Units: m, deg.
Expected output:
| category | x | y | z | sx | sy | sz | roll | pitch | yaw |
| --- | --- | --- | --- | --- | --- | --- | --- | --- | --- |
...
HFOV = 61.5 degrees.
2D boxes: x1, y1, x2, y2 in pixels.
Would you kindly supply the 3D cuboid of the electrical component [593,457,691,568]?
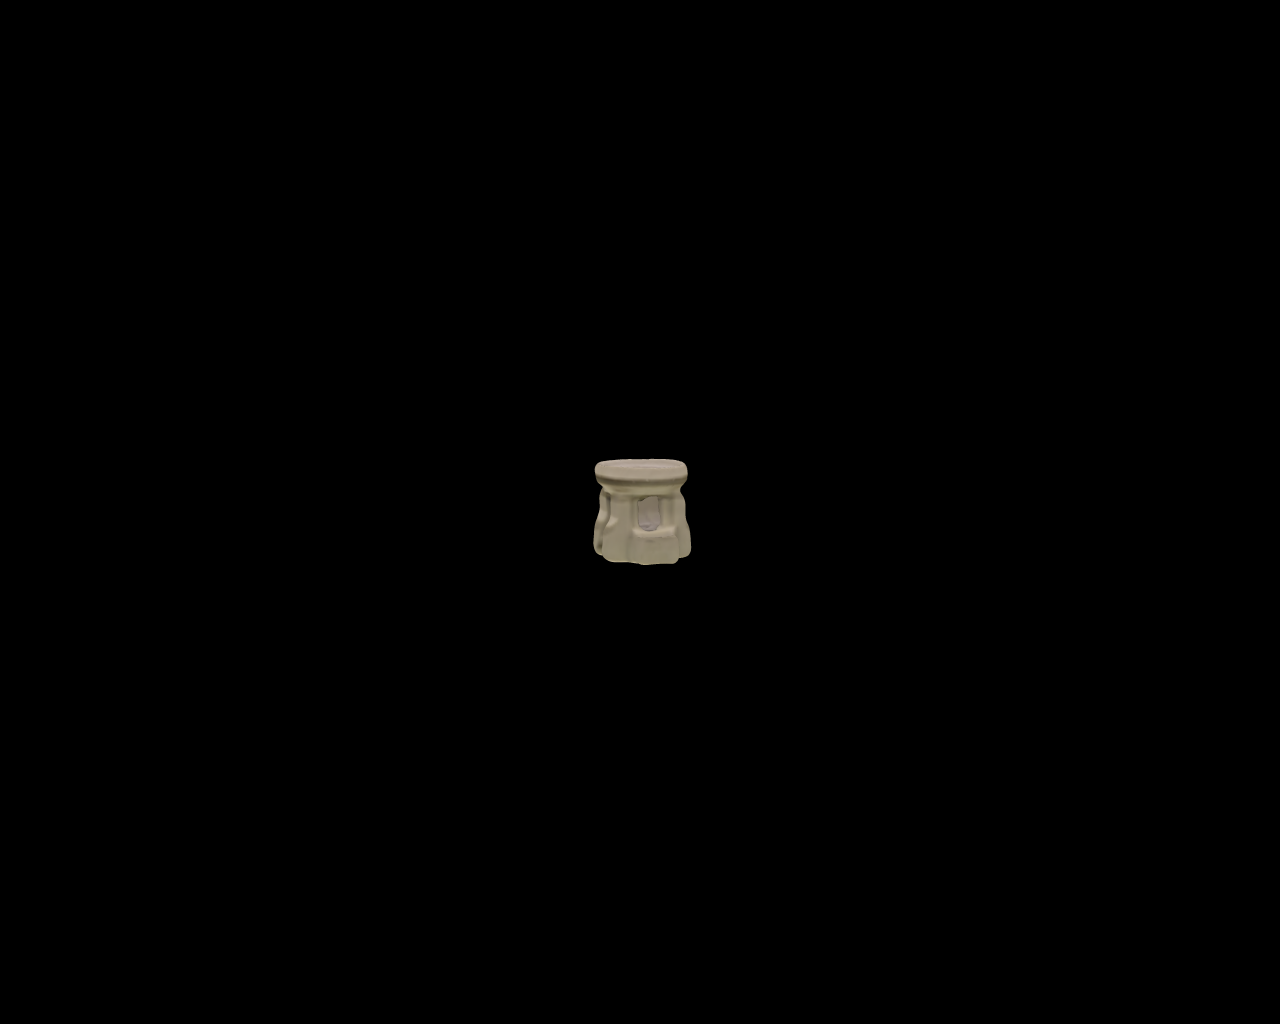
| category | x | y | z | sx | sy | sz | roll | pitch | yaw |
| --- | --- | --- | --- | --- | --- | --- | --- | --- | --- |
| electrical component | 0.001 | -0.003 | 0.650 | 0.058 | 0.057 | 0.078 | -3 | 10 | -15 |
